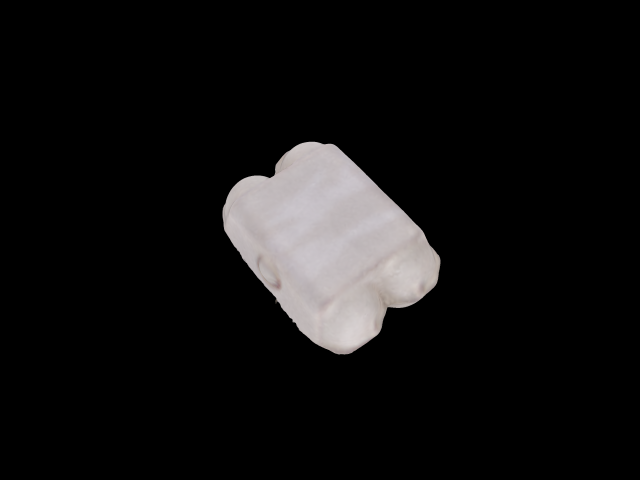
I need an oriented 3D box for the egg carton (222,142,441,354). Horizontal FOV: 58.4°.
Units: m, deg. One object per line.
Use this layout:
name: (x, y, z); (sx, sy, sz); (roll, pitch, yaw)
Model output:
egg carton: (0.004, 0.001, 0.400); (0.107, 0.069, 0.150); (-36, 66, -18)
